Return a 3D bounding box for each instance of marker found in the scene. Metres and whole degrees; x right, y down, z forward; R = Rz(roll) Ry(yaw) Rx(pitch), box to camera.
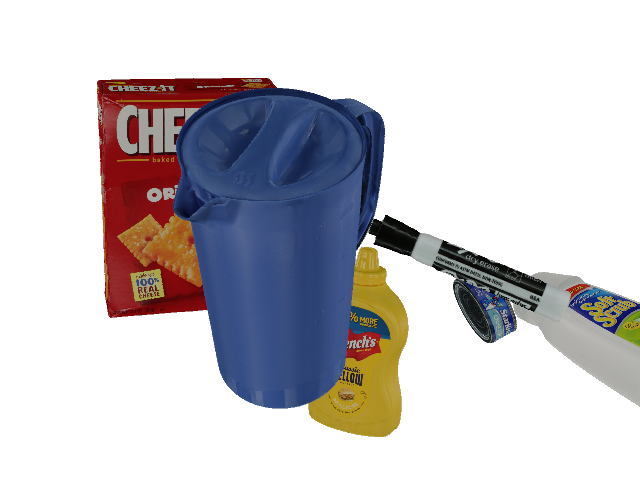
[{"bbox_3d":[0.085,0.015,0.617,0.121,0.020,0.020,23,3,7],"label":"marker"}]

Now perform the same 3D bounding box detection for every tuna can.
[{"bbox_3d":[0.189,0.075,1.234,0.033,0.086,0.086,-28,5,-10],"label":"tuna can"}]

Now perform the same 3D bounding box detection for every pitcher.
[{"bbox_3d":[-0.025,0.010,0.824,0.149,0.243,0.145,0,43,1],"label":"pitcher"}]

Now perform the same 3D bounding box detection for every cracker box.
[{"bbox_3d":[-0.122,-0.040,1.000,0.164,0.214,0.072,-3,21,-14],"label":"cracker box"}]

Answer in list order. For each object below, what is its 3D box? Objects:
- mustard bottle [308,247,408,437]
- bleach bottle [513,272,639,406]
[{"bbox_3d":[0.042,0.101,1.102,0.096,0.192,0.058,11,15,26],"label":"mustard bottle"},{"bbox_3d":[0.266,0.086,1.037,0.102,0.068,0.251,-17,25,-26],"label":"bleach bottle"}]
